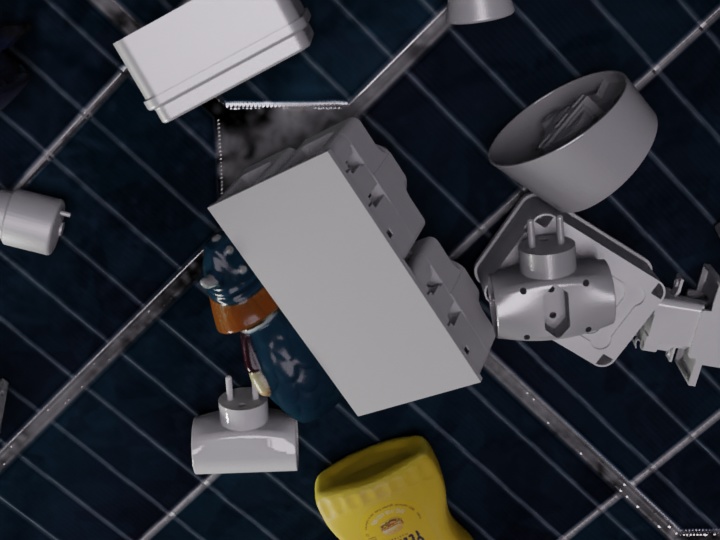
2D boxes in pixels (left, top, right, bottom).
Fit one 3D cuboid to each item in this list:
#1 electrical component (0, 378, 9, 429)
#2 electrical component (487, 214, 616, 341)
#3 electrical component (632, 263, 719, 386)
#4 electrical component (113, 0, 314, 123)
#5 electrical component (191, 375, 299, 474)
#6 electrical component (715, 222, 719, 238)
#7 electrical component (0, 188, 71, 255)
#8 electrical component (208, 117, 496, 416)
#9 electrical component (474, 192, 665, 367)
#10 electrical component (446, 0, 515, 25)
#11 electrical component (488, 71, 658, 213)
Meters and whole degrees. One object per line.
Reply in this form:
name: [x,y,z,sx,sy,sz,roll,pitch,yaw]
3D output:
electrical component: [-0.305,0.116,0.770,0.100,0.099,0.048,-37,121,12]
electrical component: [0.123,0.002,0.702,0.077,0.043,0.079,-7,111,1]
electrical component: [0.235,0.038,0.783,0.064,0.042,0.081,9,110,-1]
electrical component: [-0.089,-0.147,0.683,0.113,0.078,0.057,-26,107,8]
electrical component: [-0.086,0.114,0.803,0.077,0.043,0.079,-2,111,-1]
electrical component: [0.292,-0.007,0.756,0.061,0.061,0.096,-29,109,9]
electrical component: [-0.240,-0.037,0.742,0.078,0.040,0.040,14,110,-7]
electrical component: [0.000,0.000,0.730,0.105,0.060,0.186,-21,113,35]
electrical component: [0.146,0.005,0.759,0.113,0.057,0.078,30,107,-12]
electrical component: [0.074,-0.189,0.689,0.045,0.045,0.055,-9,111,2]
electrical component: [0.141,-0.087,0.703,0.064,0.099,0.099,38,106,-21]
